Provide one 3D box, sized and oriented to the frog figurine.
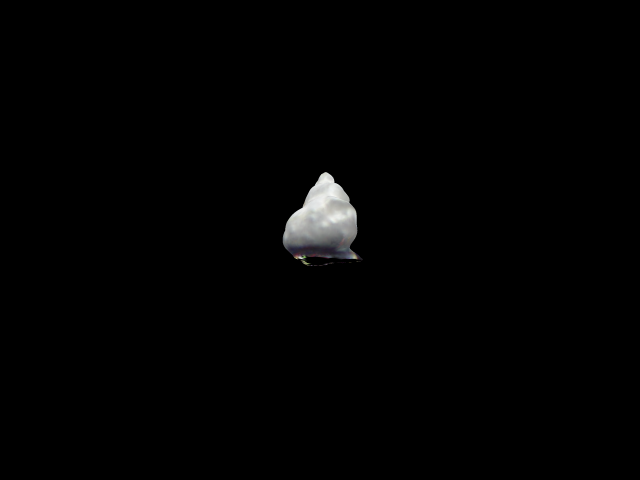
[{"bbox_3d":[0.003,-0.043,0.850,0.122,0.161,0.136,9,-17,-33],"label":"frog figurine"}]
